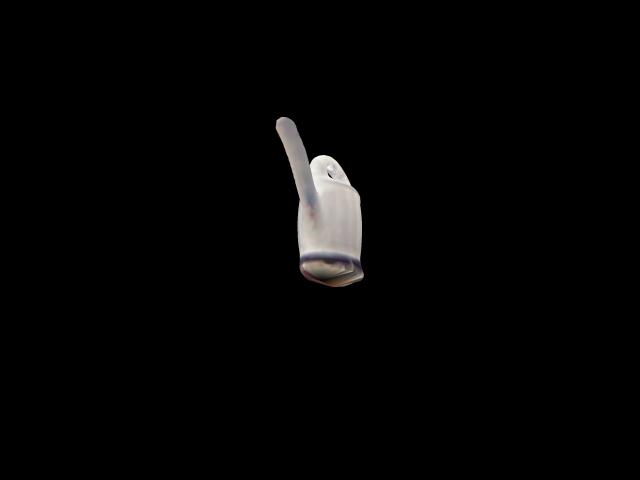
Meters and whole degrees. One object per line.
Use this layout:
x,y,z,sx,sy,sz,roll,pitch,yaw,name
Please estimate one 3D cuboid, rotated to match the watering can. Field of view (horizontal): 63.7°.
0.003,-0.043,0.850,0.104,0.227,0.344,-7,-18,21,watering can
